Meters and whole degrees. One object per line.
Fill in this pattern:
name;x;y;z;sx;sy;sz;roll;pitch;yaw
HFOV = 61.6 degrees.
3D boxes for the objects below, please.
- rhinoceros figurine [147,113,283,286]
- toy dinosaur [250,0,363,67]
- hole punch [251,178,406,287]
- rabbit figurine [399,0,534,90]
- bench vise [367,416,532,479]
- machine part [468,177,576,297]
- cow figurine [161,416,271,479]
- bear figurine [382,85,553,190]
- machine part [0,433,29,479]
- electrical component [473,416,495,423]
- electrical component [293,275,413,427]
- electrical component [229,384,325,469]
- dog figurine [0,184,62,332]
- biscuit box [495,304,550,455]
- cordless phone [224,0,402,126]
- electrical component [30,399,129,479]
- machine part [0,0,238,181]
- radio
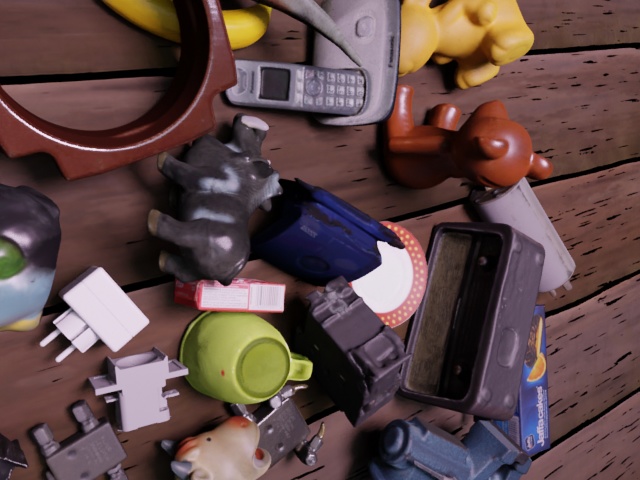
rhinoceros figurine;-0.091;-0.047;0.497;0.112;0.073;0.190;3;50;2
toy dinosaur;-0.111;-0.322;0.475;0.131;0.192;0.404;-43;121;-36
hole punch;-0.001;-0.002;0.560;0.142;0.116;0.092;33;81;-26
rabbit figurine;0.147;-0.261;0.654;0.173;0.122;0.162;-20;98;-10
bench vise;0.128;0.313;0.631;0.223;0.129;0.240;32;93;-36
machine part;0.281;-0.011;0.746;0.079;0.079;0.243;-48;112;-22
cow figurine;-0.100;0.263;0.510;0.127;0.086;0.194;17;87;-25
bear figurine;0.157;-0.119;0.605;0.120;0.196;0.132;12;82;-27
machine part;-0.297;0.215;0.420;0.084;0.039;0.139;43;70;-17
electrical component;0.206;0.180;0.701;0.048;0.075;0.119;12;86;-30
electrical component;0.028;0.122;0.559;0.058;0.115;0.134;-25;146;-28
electrical component;-0.041;0.196;0.568;0.078;0.045;0.102;-29;103;-30
dog figurine;-0.307;-0.004;0.343;0.219;0.192;0.108;13;89;-45
biscuit box;0.274;0.190;0.747;0.063;0.059;0.202;-3;91;-31
cordless phone;-0.009;-0.199;0.580;0.184;0.089;0.146;2;95;-13
electrical component;-0.211;0.194;0.480;0.063;0.021;0.094;-30;105;-28
machine part;-0.183;-0.165;0.434;0.201;0.087;0.200;-25;120;-20
radio;0.183;0.095;0.653;0.073;0.131;0.229;21;79;-31
